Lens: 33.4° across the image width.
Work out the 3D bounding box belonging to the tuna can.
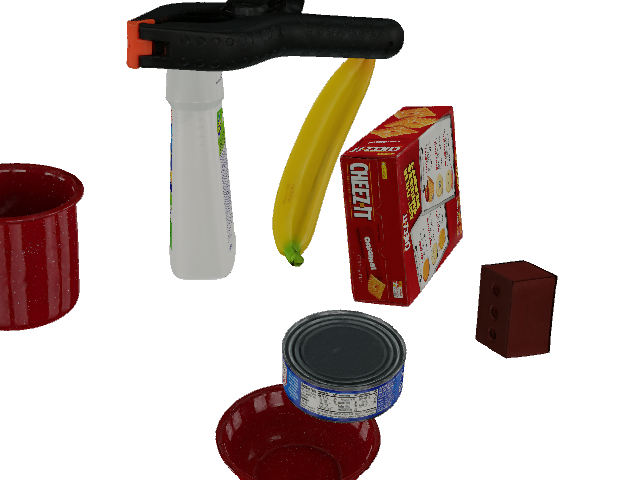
[{"bbox_3d":[0.016,0.087,0.739,0.086,0.034,0.086,1,33,-1],"label":"tuna can"}]

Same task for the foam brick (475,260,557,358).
[{"bbox_3d":[0.182,0.063,0.995,0.051,0.078,0.053,-7,19,-26],"label":"foam brick"}]

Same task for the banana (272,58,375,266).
[{"bbox_3d":[0.000,-0.063,0.870,0.037,0.197,0.070,28,-20,-30],"label":"banana"}]

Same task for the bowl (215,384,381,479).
[{"bbox_3d":[-0.022,0.211,1.055,0.162,0.055,0.162,1,30,0],"label":"bowl"}]

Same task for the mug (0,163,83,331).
[{"bbox_3d":[-0.207,0.007,0.676,0.117,0.081,0.093,-15,31,-34],"label":"mug"}]

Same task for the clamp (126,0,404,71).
[{"bbox_3d":[-0.047,-0.135,0.670,0.171,0.039,0.120,-7,22,-28],"label":"clamp"}]

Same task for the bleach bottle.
[{"bbox_3d":[-0.119,-0.091,1.044,0.068,0.251,0.102,-1,29,-3],"label":"bleach bottle"}]

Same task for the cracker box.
[{"bbox_3d":[0.092,-0.045,1.170,0.072,0.164,0.213,2,21,23],"label":"cracker box"}]
